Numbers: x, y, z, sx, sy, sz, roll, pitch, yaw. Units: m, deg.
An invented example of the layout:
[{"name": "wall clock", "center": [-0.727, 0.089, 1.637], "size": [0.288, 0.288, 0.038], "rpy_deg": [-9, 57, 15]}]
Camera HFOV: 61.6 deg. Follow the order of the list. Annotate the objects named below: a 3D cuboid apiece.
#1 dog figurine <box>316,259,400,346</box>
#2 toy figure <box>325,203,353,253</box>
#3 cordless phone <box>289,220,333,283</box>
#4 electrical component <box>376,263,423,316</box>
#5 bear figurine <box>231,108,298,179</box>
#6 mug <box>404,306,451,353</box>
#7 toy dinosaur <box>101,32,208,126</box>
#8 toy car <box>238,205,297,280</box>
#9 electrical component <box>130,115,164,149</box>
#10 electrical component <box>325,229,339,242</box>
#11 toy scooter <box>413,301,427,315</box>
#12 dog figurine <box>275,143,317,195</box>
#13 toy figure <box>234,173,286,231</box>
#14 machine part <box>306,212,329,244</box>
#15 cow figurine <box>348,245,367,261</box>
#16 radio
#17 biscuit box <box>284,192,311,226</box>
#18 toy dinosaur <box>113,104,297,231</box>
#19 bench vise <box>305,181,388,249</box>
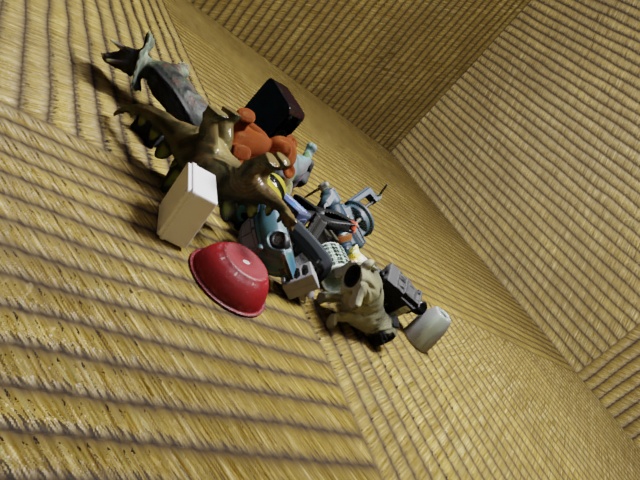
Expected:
[{"name": "dog figurine", "center": [0.114, 0.131, 1.126], "size": [0.190, 0.172, 0.121], "rpy_deg": [22, 37, -32]}, {"name": "toy figure", "center": [0.057, -0.022, 1.455], "size": [0.058, 0.064, 0.154], "rpy_deg": [-17, 92, -74]}, {"name": "cordless phone", "center": [-0.033, 0.036, 1.188], "size": [0.147, 0.089, 0.184], "rpy_deg": [47, 0, 13]}, {"name": "electrical component", "center": [0.141, 0.113, 1.189], "size": [0.134, 0.115, 0.058], "rpy_deg": [43, 39, -18]}, {"name": "bear figurine", "center": [-0.123, -0.211, 1.223], "size": [0.196, 0.120, 0.132], "rpy_deg": [12, -6, -27]}, {"name": "mug", "center": [0.278, 0.215, 1.365], "size": [0.080, 0.107, 0.110], "rpy_deg": [40, 21, -14]}, {"name": "toy dinosaur", "center": [-0.318, -0.311, 1.216], "size": [0.405, 0.131, 0.192], "rpy_deg": [48, 11, 5]}, {"name": "toy car", "center": [-0.107, 0.002, 1.031], "size": [0.109, 0.103, 0.162], "rpy_deg": [80, -6, -59]}, {"name": "electrical component", "center": [-0.346, -0.236, 1.171], "size": [0.075, 0.048, 0.119], "rpy_deg": [46, 20, 9]}, {"name": "electrical component", "center": [0.003, -0.012, 1.400], "size": [0.102, 0.045, 0.078], "rpy_deg": [51, 14, 24]}, {"name": "toy scooter", "center": [0.168, 0.141, 1.347], "size": [0.184, 0.075, 0.135], "rpy_deg": [13, 10, -34]}, {"name": "dog figurine", "center": [-0.097, -0.174, 1.470], "size": [0.108, 0.191, 0.219], "rpy_deg": [21, 47, 5]}, {"name": "toy figure", "center": [-0.130, -0.080, 1.165], "size": [0.089, 0.082, 0.180], "rpy_deg": [52, 30, -29]}, {"name": "machine part", "center": [-0.003, -0.004, 1.292], "size": [0.039, 0.084, 0.138], "rpy_deg": [14, -26, 26]}, {"name": "cow figurine", "center": [0.094, 0.075, 1.347], "size": [0.098, 0.068, 0.167], "rpy_deg": [49, 10, -5]}, {"name": "radio", "center": [-0.154, -0.295, 1.416], "size": [0.073, 0.229, 0.131], "rpy_deg": [10, 40, -55]}, {"name": "biscuit box", "center": [-0.110, -0.095, 1.283], "size": [0.203, 0.062, 0.059], "rpy_deg": [43, 16, 27]}, {"name": "toy dinosaur", "center": [-0.218, -0.156, 1.014], "size": [0.472, 0.198, 0.105], "rpy_deg": [42, 16, 19]}, {"name": "bench vise", "center": [0.093, -0.096, 1.582], "size": [0.240, 0.129, 0.223], "rpy_deg": [-37, 87, -36]}]
